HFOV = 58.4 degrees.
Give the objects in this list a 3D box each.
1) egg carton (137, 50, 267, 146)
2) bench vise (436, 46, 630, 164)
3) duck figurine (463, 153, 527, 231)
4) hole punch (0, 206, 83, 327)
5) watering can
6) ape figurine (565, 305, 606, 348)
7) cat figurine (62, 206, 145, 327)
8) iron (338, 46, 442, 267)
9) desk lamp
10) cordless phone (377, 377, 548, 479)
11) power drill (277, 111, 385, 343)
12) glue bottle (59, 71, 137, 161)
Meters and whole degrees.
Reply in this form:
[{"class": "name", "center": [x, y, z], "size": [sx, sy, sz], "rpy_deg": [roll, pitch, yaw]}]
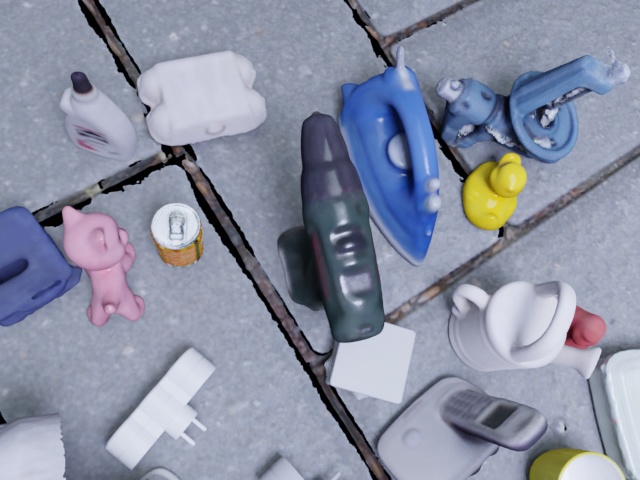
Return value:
[{"class": "egg carton", "center": [-0.147, -0.176, 0.723], "size": [0.150, 0.069, 0.107], "rpy_deg": [-16, 80, -15]}, {"class": "bench vise", "center": [0.259, -0.165, 0.722], "size": [0.207, 0.219, 0.121], "rpy_deg": [-3, 77, -12]}, {"class": "duck figurine", "center": [0.240, -0.068, 0.764], "size": [0.077, 0.086, 0.104], "rpy_deg": [21, 73, -5]}, {"class": "hole punch", "center": [-0.333, 0.030, 0.623], "size": [0.109, 0.091, 0.101], "rpy_deg": [-36, 85, -17]}, {"class": "watering can", "center": [0.240, 0.100, 0.665], "size": [0.173, 0.194, 0.101], "rpy_deg": [10, 74, -8]}, {"class": "ape figurine", "center": [0.326, 0.115, 0.732], "size": [0.078, 0.092, 0.076], "rpy_deg": [24, 73, -4]}, {"class": "cat figurine", "center": [-0.239, 0.026, 0.628], "size": [0.067, 0.117, 0.128], "rpy_deg": [-13, 79, -14]}, {"class": "iron", "center": [0.111, -0.104, 0.718], "size": [0.119, 0.141, 0.258], "rpy_deg": [-13, 79, -14]}, {"class": "desk lamp", "center": [-0.312, 0.227, 0.513], "size": [0.203, 0.213, 0.118], "rpy_deg": [-5, 77, -12]}, {"class": "cordless phone", "center": [0.153, 0.220, 0.622], "size": [0.148, 0.185, 0.094], "rpy_deg": [-40, 86, -17]}, {"class": "power drill", "center": [0.006, 0.002, 0.635], "size": [0.076, 0.208, 0.229], "rpy_deg": [-13, 79, -14]}, {"class": "glue bottle", "center": [-0.253, -0.141, 0.638], "size": [0.078, 0.173, 0.037], "rpy_deg": [13, 74, -7]}]
